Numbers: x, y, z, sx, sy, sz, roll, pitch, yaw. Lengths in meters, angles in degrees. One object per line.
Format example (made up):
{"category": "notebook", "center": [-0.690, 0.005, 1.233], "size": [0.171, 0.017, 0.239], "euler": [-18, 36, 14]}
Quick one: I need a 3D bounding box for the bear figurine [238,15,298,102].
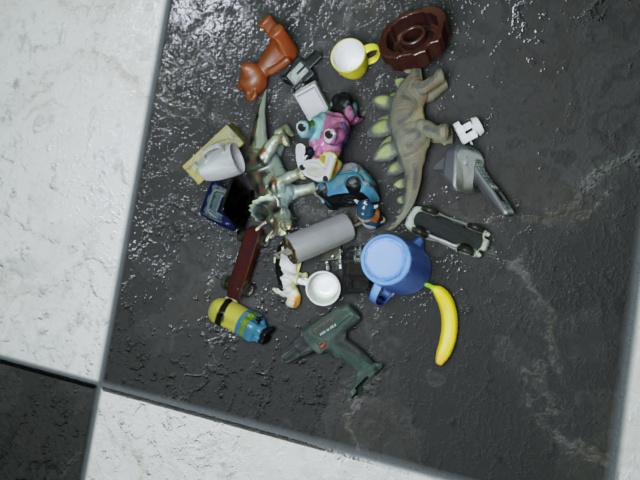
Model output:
{"category": "bear figurine", "center": [-0.160, -0.482, 1.445], "size": [0.196, 0.131, 0.120], "euler": [-37, 46, 7]}

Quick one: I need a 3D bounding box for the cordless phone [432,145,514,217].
{"category": "cordless phone", "center": [0.357, -0.123, 1.220], "size": [0.088, 0.146, 0.184], "euler": [-47, 60, 29]}

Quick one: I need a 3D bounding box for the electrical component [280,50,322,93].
{"category": "electrical component", "center": [-0.042, -0.451, 1.440], "size": [0.119, 0.047, 0.075], "euler": [-45, 74, 8]}

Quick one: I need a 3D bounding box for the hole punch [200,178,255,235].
{"category": "hole punch", "center": [-0.245, -0.092, 1.425], "size": [0.092, 0.115, 0.142], "euler": [-3, 59, 28]}

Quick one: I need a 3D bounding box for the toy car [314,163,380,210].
{"category": "toy car", "center": [0.071, -0.139, 1.353], "size": [0.162, 0.109, 0.103], "euler": [-5, 60, 28]}

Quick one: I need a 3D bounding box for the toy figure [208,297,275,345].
{"category": "toy figure", "center": [-0.209, 0.209, 1.404], "size": [0.180, 0.089, 0.082], "euler": [29, 89, 21]}

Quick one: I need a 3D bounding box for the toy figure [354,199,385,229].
{"category": "toy figure", "center": [0.120, -0.061, 1.292], "size": [0.064, 0.154, 0.058], "euler": [-11, 78, 15]}

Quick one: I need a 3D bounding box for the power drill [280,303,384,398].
{"category": "power drill", "center": [0.040, 0.287, 1.329], "size": [0.232, 0.086, 0.207], "euler": [-45, 66, 6]}

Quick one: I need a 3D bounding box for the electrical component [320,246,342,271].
{"category": "electrical component", "center": [0.031, 0.032, 1.381], "size": [0.063, 0.021, 0.094], "euler": [-8, 81, 16]}

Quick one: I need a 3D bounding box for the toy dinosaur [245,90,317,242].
{"category": "toy dinosaur", "center": [-0.133, -0.180, 1.412], "size": [0.192, 0.131, 0.405], "euler": [-28, 71, 13]}

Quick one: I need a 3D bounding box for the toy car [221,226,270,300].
{"category": "toy car", "center": [-0.197, 0.061, 1.434], "size": [0.089, 0.053, 0.202], "euler": [14, 85, 24]}

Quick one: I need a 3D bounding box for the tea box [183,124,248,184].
{"category": "tea box", "center": [-0.283, -0.235, 1.462], "size": [0.169, 0.098, 0.068], "euler": [-41, 100, 11]}

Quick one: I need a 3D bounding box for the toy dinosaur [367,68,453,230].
{"category": "toy dinosaur", "center": [0.222, -0.259, 1.312], "size": [0.199, 0.105, 0.471], "euler": [-6, 73, 25]}

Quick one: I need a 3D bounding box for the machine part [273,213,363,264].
{"category": "machine part", "center": [-0.003, -0.004, 1.326], "size": [0.243, 0.079, 0.079], "euler": [-23, 76, -20]}

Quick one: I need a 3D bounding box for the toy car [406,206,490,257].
{"category": "toy car", "center": [0.304, -0.022, 1.283], "size": [0.202, 0.056, 0.073], "euler": [23, 85, 17]}

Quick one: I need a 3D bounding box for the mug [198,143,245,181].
{"category": "mug", "center": [-0.262, -0.197, 1.371], "size": [0.107, 0.109, 0.081], "euler": [-20, 61, 15]}

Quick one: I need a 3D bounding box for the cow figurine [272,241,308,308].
{"category": "cow figurine", "center": [-0.083, 0.088, 1.387], "size": [0.098, 0.068, 0.167], "euler": [7, 83, 24]}

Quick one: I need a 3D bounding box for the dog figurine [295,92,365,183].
{"category": "dog figurine", "center": [0.033, -0.260, 1.338], "size": [0.109, 0.219, 0.191], "euler": [15, 123, 21]}

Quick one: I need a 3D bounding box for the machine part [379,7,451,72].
{"category": "machine part", "center": [0.232, -0.491, 1.321], "size": [0.179, 0.056, 0.179], "euler": [-14, 54, 21]}

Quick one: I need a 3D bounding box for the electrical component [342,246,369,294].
{"category": "electrical component", "center": [0.084, 0.074, 1.301], "size": [0.058, 0.134, 0.115], "euler": [3, 83, -3]}
